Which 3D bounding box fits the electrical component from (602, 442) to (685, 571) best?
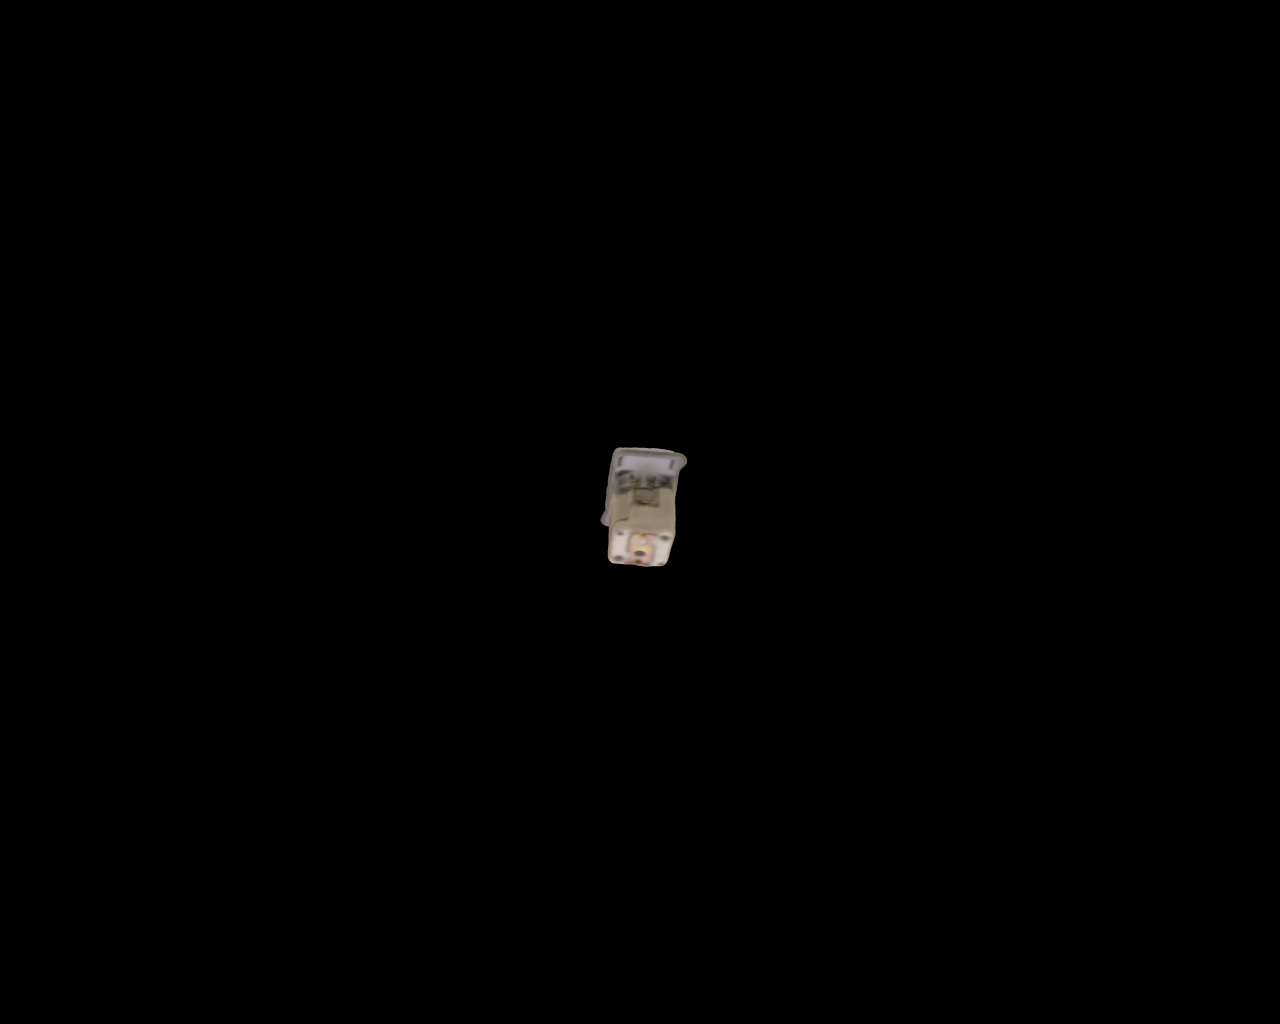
[{"bbox_3d":[0.001,-0.003,0.650,0.042,0.064,0.080,3,-33,-5],"label":"electrical component"}]
